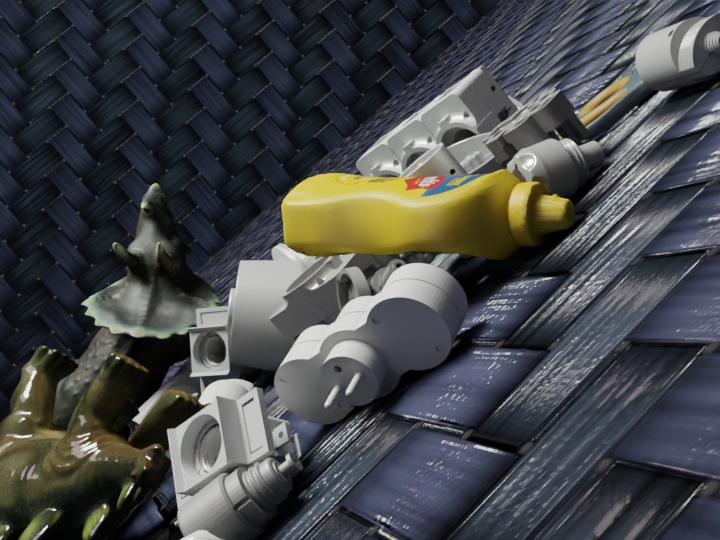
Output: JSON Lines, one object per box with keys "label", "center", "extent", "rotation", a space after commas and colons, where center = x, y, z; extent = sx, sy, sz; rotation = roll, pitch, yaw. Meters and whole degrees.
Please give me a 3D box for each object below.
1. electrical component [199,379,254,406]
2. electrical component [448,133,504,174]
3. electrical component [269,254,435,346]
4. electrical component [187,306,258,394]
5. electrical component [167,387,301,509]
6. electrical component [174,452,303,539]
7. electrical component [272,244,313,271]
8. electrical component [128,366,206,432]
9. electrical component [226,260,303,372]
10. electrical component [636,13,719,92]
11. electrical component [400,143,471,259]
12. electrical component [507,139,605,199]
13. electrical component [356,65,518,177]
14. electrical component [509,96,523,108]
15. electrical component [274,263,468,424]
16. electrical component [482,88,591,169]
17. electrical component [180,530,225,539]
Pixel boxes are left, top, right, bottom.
{"label": "electrical component", "center": [-0.107, 0.110, 0.850], "extent": [0.043, 0.043, 0.081], "rotation": [-39, 9, 11]}
{"label": "electrical component", "center": [0.085, -0.071, 0.865], "extent": [0.099, 0.064, 0.099], "rotation": [-39, 9, 8]}
{"label": "electrical component", "center": [0.000, 0.000, 0.883], "extent": [0.089, 0.061, 0.150], "rotation": [-33, 12, 40]}
{"label": "electrical component", "center": [-0.125, 0.075, 1.004], "extent": [0.042, 0.081, 0.064], "rotation": [-5, -4, 25]}
{"label": "electrical component", "center": [-0.074, 0.109, 0.641], "extent": [0.081, 0.064, 0.042], "rotation": [-35, 51, 29]}
{"label": "electrical component", "center": [-0.065, 0.129, 0.597], "extent": [0.078, 0.040, 0.040], "rotation": [-39, 9, 9]}
{"label": "electrical component", "center": [-0.041, 0.000, 0.999], "extent": [0.051, 0.080, 0.080], "rotation": [-38, 8, -16]}
{"label": "electrical component", "center": [-0.176, 0.131, 1.035], "extent": [0.077, 0.043, 0.079], "rotation": [-46, 11, -29]}
{"label": "electrical component", "center": [-0.083, 0.039, 0.938], "extent": [0.099, 0.064, 0.099], "rotation": [-174, 90, -86]}
{"label": "electrical component", "center": [0.225, -0.148, 0.728], "extent": [0.043, 0.043, 0.081], "rotation": [-42, 9, -8]}
{"label": "electrical component", "center": [0.055, -0.040, 0.802], "extent": [0.079, 0.077, 0.043], "rotation": [-38, 9, 14]}
{"label": "electrical component", "center": [0.135, -0.069, 0.727], "extent": [0.062, 0.043, 0.043], "rotation": [-23, 5, -15]}
{"label": "electrical component", "center": [0.076, -0.103, 0.974], "extent": [0.150, 0.089, 0.061], "rotation": [-30, 13, 49]}
{"label": "electrical component", "center": [0.120, -0.137, 1.031], "extent": [0.057, 0.078, 0.058], "rotation": [-60, -5, 38]}
{"label": "electrical component", "center": [0.000, 0.056, 0.645], "extent": [0.138, 0.052, 0.073], "rotation": [-34, 15, 37]}
{"label": "electrical component", "center": [0.133, -0.089, 0.780], "extent": [0.058, 0.057, 0.078], "rotation": [-46, 11, -29]}
{"label": "electrical component", "center": [-0.083, 0.160, 0.546], "extent": [0.035, 0.035, 0.061], "rotation": [-39, 11, 8]}
